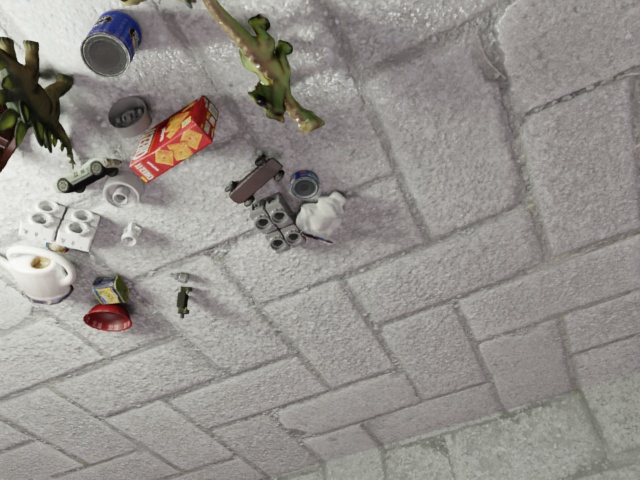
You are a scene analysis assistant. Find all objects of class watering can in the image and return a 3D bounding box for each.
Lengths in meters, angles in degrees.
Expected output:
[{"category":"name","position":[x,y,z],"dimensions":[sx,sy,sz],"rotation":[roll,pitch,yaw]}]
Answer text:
[{"category":"watering can","position":[-0.917,0.096,1.610],"dimensions":[0.348,0.106,0.219],"rotation":[7,132,5]}]

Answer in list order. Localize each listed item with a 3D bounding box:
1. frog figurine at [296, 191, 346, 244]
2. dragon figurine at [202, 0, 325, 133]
[{"category":"frog figurine","position":[0.005,-0.079,1.567],"dimensions":[0.137,0.123,0.159],"rotation":[21,91,-12]},{"category":"dragon figurine","position":[-0.128,-0.376,1.155],"dimensions":[0.121,0.248,0.405],"rotation":[-34,139,23]}]
